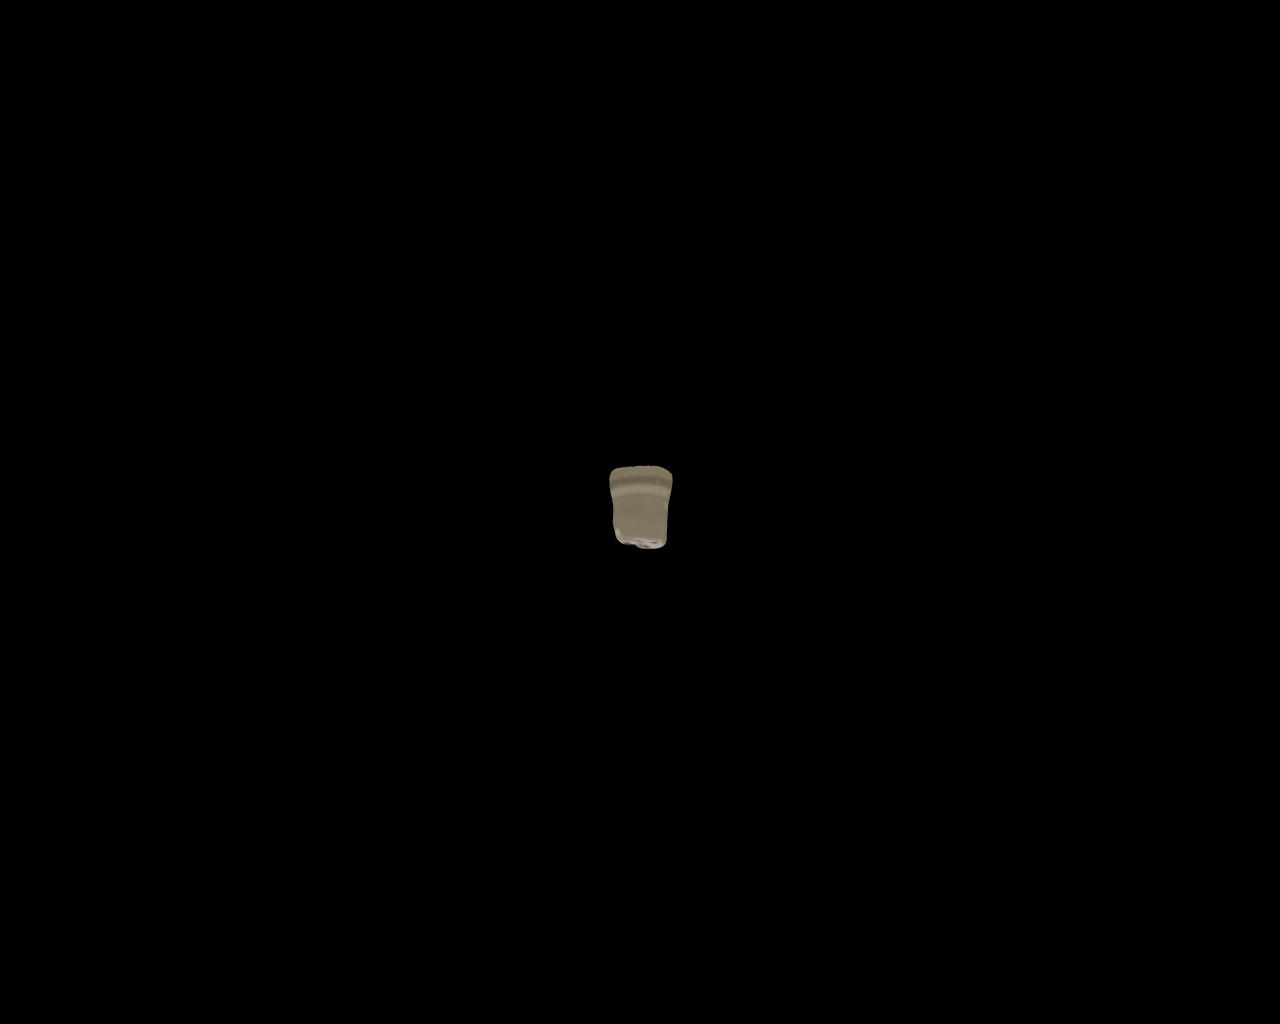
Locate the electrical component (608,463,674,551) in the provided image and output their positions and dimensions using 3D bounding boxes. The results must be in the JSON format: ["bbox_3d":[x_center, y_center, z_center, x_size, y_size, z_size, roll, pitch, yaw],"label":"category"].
[{"bbox_3d":[0.001,-0.003,0.650,0.040,0.046,0.040,0,-14,0],"label":"electrical component"}]
